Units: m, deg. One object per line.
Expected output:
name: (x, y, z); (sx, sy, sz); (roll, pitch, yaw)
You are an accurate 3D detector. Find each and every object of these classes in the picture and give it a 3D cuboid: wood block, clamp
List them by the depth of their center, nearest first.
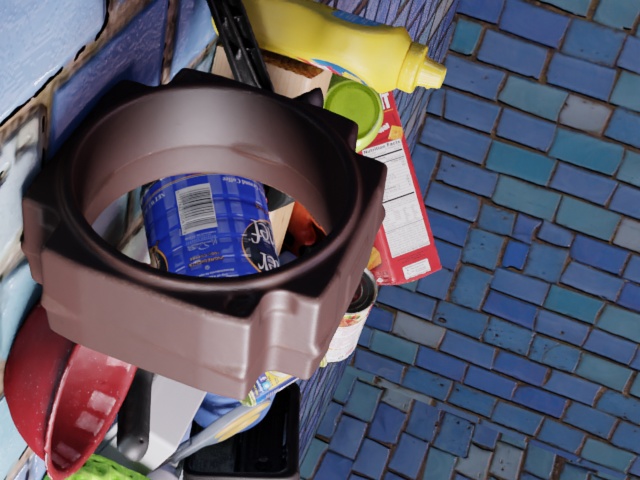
clamp: (-0.044, -0.103, 0.846); (0.036, 0.165, 0.210); (-24, 152, -14)
clamp: (-0.162, 0.105, 0.877); (0.120, 0.039, 0.171); (-18, -131, 41)
wood block: (-0.063, -0.076, 0.977); (0.090, 0.091, 0.206); (-54, 162, -64)

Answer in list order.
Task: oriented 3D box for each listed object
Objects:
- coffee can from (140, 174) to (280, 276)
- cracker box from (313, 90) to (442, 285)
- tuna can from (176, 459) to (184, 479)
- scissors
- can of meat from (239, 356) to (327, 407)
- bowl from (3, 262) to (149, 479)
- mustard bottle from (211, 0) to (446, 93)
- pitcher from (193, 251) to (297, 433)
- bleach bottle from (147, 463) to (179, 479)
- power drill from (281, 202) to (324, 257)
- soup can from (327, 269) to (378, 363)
coffee can: (-0.082, 0.024, 0.838); (0.103, 0.102, 0.140); (96, -17, -61)
cracker box: (0.039, -0.057, 1.187); (0.164, 0.072, 0.214); (-2, -74, 64)
tuna can: (-0.186, 0.281, 1.261); (0.086, 0.034, 0.086); (21, 89, -83)
scissors: (-0.136, 0.217, 1.102); (0.201, 0.016, 0.096); (-32, 165, -2)
can of meat: (-0.055, 0.094, 1.002); (0.083, 0.102, 0.058); (-30, -173, -20)
bowl: (-0.173, 0.082, 0.747); (0.162, 0.055, 0.162); (21, 89, -82)
mustard bottle: (0.012, -0.165, 0.883); (0.096, 0.192, 0.058); (-28, 138, -78)
pitcher: (-0.089, 0.119, 1.162); (0.243, 0.149, 0.145); (103, -20, -62)
bleach bottle: (-0.210, 0.345, 1.159); (0.102, 0.068, 0.250); (93, 17, -67)
power drill: (-0.008, 0.001, 1.159); (0.057, 0.184, 0.188); (-32, 170, -29)
soup can: (0.016, 0.074, 1.102); (0.102, 0.068, 0.068); (106, 8, -53)
